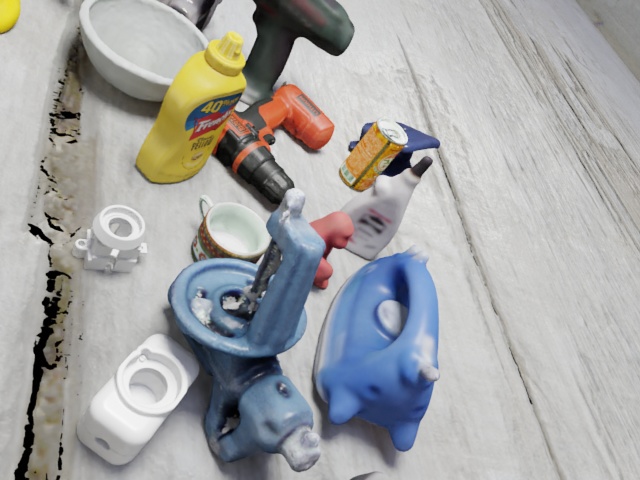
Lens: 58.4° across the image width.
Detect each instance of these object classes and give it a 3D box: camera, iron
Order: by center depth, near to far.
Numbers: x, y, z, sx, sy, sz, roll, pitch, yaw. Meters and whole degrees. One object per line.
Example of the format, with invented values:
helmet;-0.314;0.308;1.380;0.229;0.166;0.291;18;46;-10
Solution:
iron;0.082;0.084;0.628;0.119;0.141;0.258;27;42;-16
camera;-0.220;-0.361;0.822;0.137;0.100;0.143;31;41;-12

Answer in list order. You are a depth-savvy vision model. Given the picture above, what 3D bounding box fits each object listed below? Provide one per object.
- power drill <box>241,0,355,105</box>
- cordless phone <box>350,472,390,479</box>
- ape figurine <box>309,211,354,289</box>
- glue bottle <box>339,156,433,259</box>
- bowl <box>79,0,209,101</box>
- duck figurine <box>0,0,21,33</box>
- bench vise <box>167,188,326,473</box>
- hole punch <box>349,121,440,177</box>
power drill;-0.079;-0.297;0.792;0.230;0.208;0.075;23;43;-21
cordless phone;0.042;0.233;0.428;0.094;0.184;0.148;45;40;5
ape figurine;0.006;0.002;0.680;0.076;0.092;0.078;40;40;0
glue bottle;0.084;-0.047;0.722;0.078;0.173;0.037;27;42;-16
bowl;-0.223;-0.231;0.723;0.168;0.074;0.167;22;44;-22
duck figurine;-0.378;-0.294;0.649;0.078;0.086;0.104;27;42;-16
bench vise;-0.036;0.074;0.483;0.207;0.219;0.122;49;41;9
hole punch;0.119;-0.155;0.911;0.109;0.091;0.101;-17;66;-45
